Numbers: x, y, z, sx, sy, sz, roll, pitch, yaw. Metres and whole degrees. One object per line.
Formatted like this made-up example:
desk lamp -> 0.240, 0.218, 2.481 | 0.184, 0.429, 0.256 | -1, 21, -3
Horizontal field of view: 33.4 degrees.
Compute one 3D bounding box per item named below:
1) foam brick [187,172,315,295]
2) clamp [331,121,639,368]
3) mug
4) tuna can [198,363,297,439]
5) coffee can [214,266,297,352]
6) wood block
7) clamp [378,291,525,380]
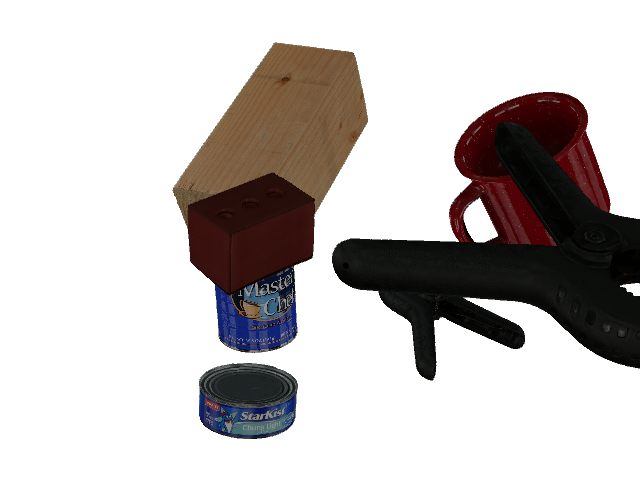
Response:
foam brick -> -0.050, -0.006, 0.765 | 0.078, 0.051, 0.053 | -25, 42, -33
clamp -> 0.122, 0.015, 0.522 | 0.164, 0.036, 0.210 | -31, 47, -33
mug -> 0.140, -0.035, 0.734 | 0.117, 0.081, 0.093 | -38, 34, -9
tuna can -> -0.063, 0.139, 0.925 | 0.086, 0.034, 0.086 | 3, 17, -1
coffee can -> -0.082, 0.054, 1.336 | 0.103, 0.140, 0.103 | -2, 26, 1
wood block -> -0.040, -0.082, 0.986 | 0.091, 0.205, 0.090 | 12, -39, 24
clamp -> 0.120, 0.063, 1.055 | 0.120, 0.039, 0.171 | -4, 44, -25
